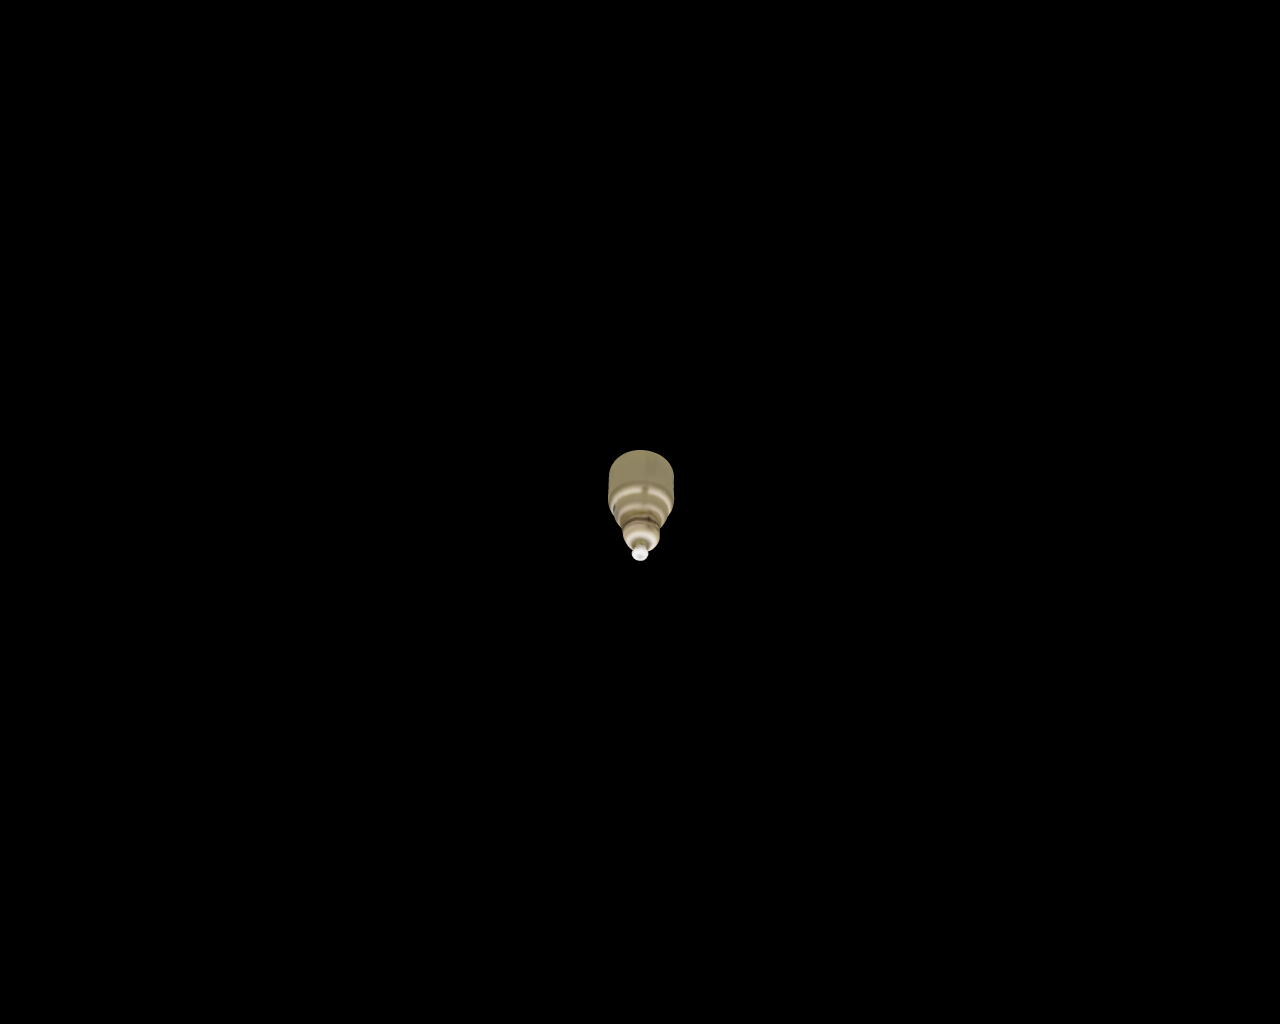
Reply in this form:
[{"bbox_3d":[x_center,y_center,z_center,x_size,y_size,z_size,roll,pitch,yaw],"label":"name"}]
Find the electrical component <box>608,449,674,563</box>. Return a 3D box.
[{"bbox_3d":[0.001,-0.003,0.650,0.040,0.078,0.040,0,-43,0],"label":"electrical component"}]
